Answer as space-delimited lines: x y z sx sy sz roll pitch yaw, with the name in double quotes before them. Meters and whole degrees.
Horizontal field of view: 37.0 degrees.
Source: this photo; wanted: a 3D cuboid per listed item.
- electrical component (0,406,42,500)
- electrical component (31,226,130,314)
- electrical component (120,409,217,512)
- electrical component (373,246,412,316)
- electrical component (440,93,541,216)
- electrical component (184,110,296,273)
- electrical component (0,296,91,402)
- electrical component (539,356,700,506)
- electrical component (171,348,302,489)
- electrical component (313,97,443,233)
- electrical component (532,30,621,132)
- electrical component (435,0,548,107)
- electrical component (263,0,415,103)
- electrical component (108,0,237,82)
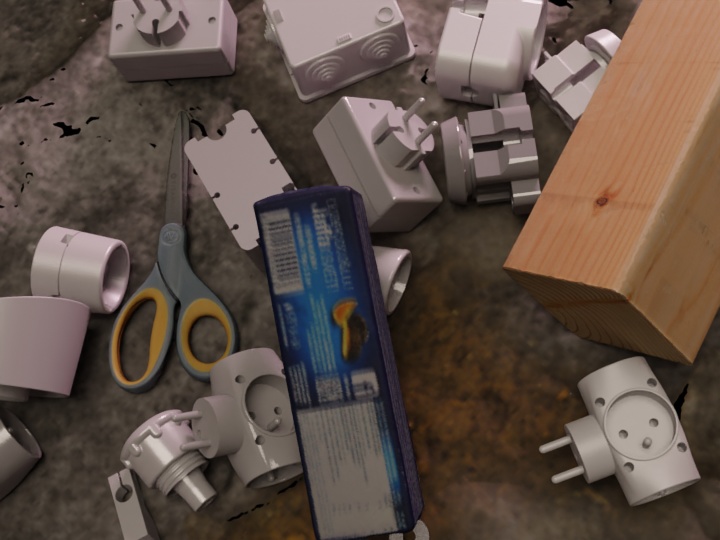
"electrical component" -0.260 0.115 0.697 0.077 0.043 0.079 -39 70 -5
"electrical component" -0.185 0.002 0.717 0.047 0.055 0.055 9 73 9
"electrical component" -0.115 0.122 0.670 0.048 0.048 0.062 -41 77 -5
"electrical component" 0.000 0.000 0.690 0.055 0.045 0.045 20 76 16
"electrical component" 0.083 -0.073 0.695 0.057 0.058 0.078 -7 71 4
"electrical component" -0.069 -0.050 0.713 0.050 0.055 0.089 -32 69 -1
"electrical component" -0.226 0.050 0.685 0.099 0.099 0.064 3 78 11
"electrical component" 0.146 0.101 0.631 0.079 0.044 0.077 -21 69 1
"electrical component" -0.077 0.093 0.660 0.079 0.044 0.077 -6 64 -35
"electrical component" 0.022 -0.079 0.693 0.076 0.047 0.083 -43 63 38
"electrical component" 0.151 -0.125 0.707 0.055 0.048 0.066 -39 69 4
"electrical component" 0.092 -0.160 0.724 0.059 0.053 0.095 12 74 14
"electrical component" -0.019 -0.179 0.752 0.100 0.048 0.099 -22 70 1
"electrical component" -0.137 -0.173 0.756 0.083 0.075 0.047 -2 71 9
